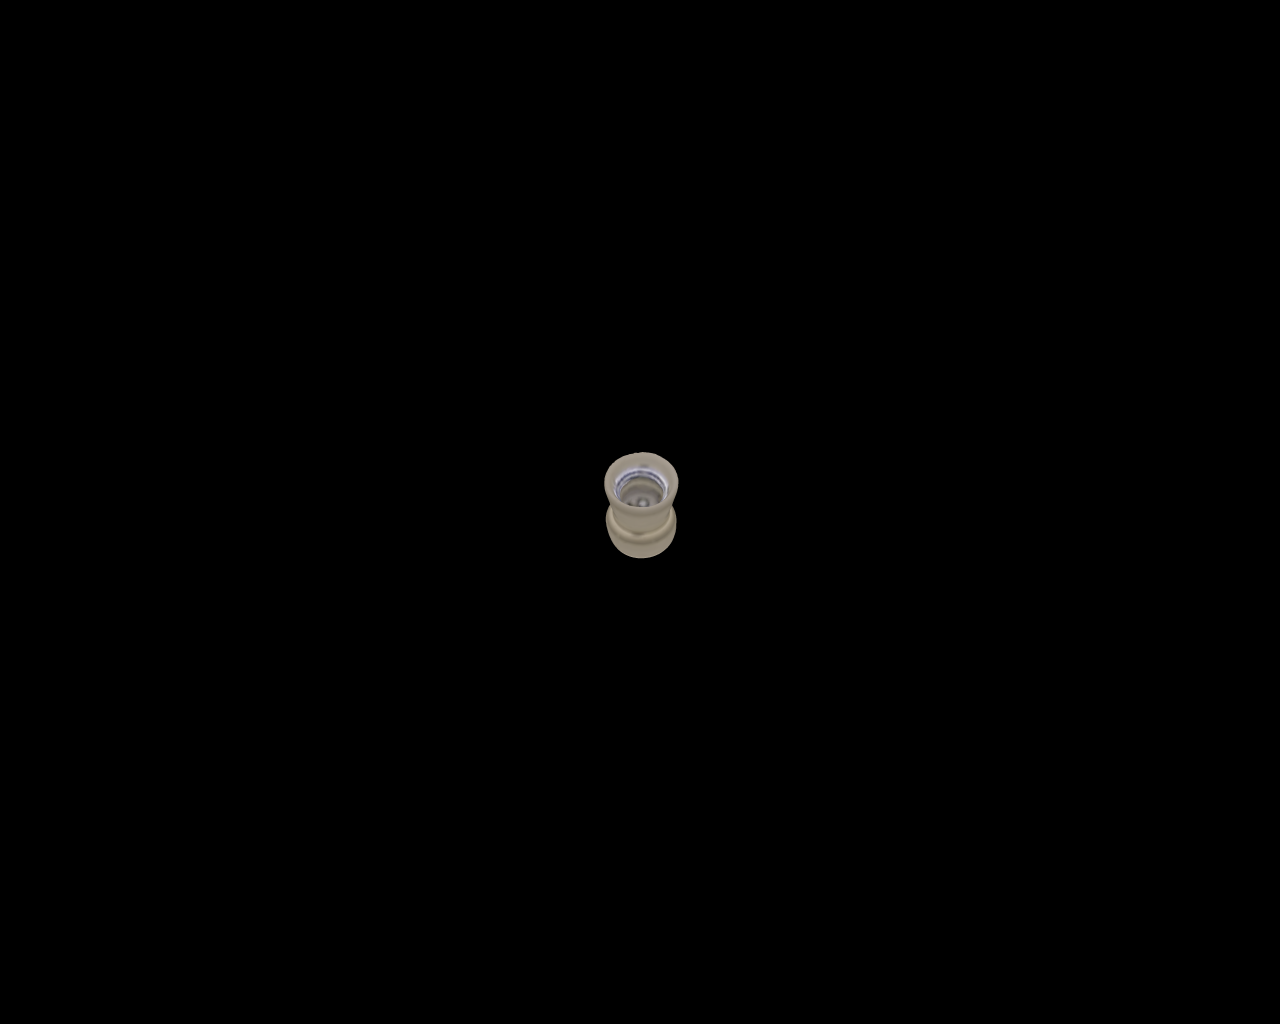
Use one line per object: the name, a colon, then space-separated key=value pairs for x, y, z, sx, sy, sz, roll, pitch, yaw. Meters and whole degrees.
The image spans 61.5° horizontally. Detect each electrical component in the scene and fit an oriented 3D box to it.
electrical component: x=0.001 y=-0.003 z=0.650 sx=0.045 sy=0.045 sz=0.055 roll=0 pitch=-37 yaw=0
